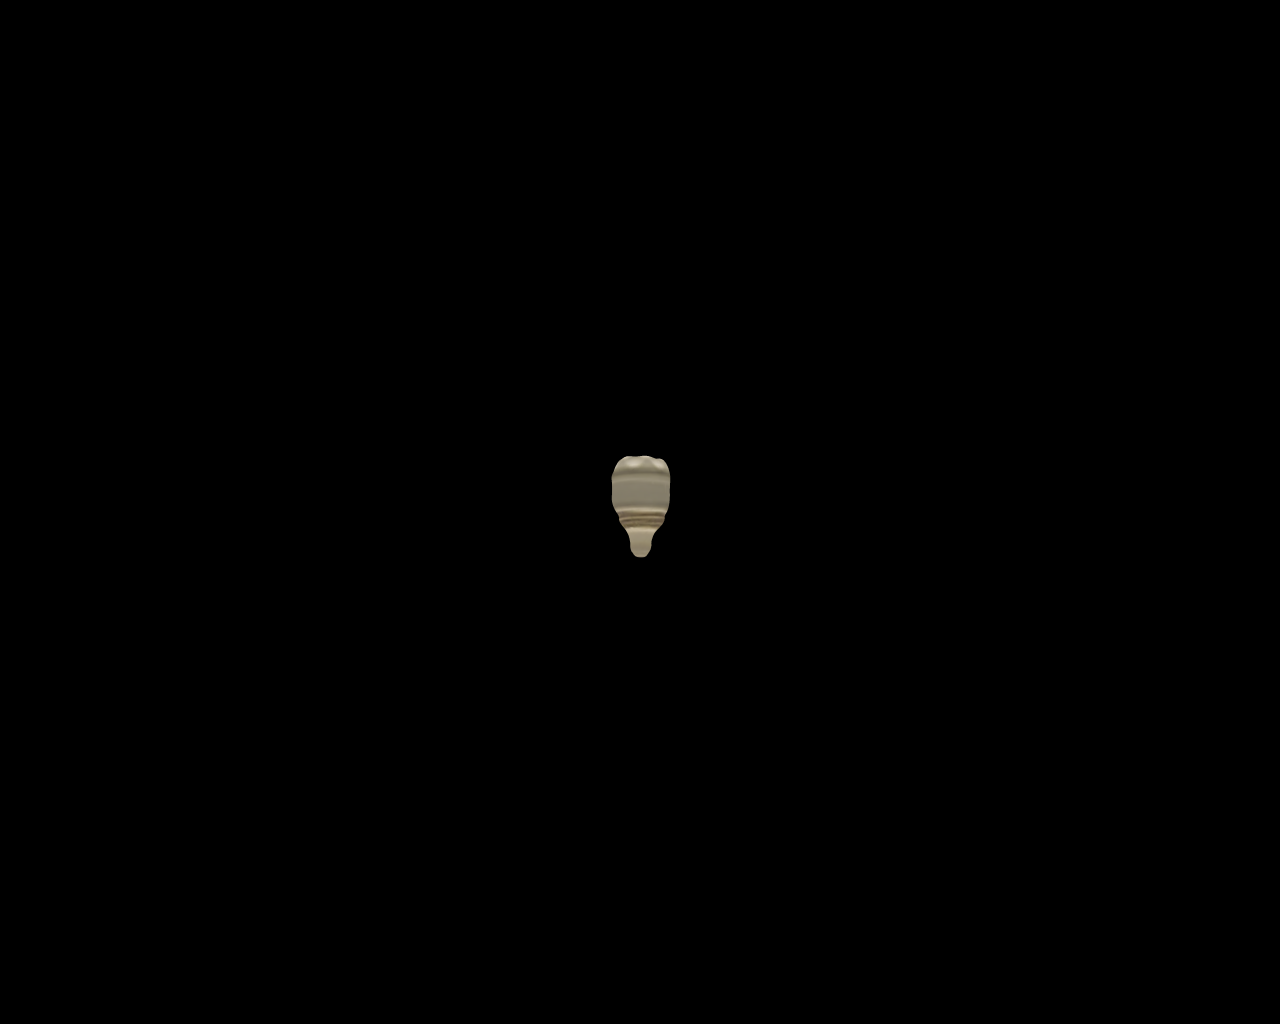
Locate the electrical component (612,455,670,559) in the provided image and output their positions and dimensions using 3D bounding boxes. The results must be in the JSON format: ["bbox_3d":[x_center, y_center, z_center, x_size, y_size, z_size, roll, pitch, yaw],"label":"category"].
[{"bbox_3d":[0.001,-0.003,0.650,0.035,0.061,0.035,0,-7,0],"label":"electrical component"}]
